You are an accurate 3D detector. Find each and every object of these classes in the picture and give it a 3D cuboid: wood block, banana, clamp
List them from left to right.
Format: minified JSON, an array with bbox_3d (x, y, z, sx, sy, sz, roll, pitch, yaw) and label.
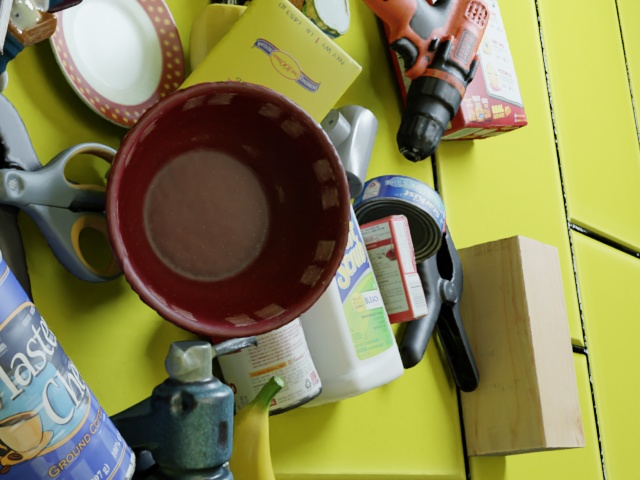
[{"bbox_3d":[-0.192,-0.017,0.630,0.210,0.036,0.164,52,40,-35],"label":"clamp"},{"bbox_3d":[-0.026,0.190,0.758,0.037,0.069,0.198,-103,173,-63],"label":"banana"},{"bbox_3d":[0.106,0.057,1.016,0.120,0.039,0.171,19,58,-56],"label":"clamp"},{"bbox_3d":[0.194,0.109,1.074,0.090,0.090,0.206,14,67,-51],"label":"wood block"}]

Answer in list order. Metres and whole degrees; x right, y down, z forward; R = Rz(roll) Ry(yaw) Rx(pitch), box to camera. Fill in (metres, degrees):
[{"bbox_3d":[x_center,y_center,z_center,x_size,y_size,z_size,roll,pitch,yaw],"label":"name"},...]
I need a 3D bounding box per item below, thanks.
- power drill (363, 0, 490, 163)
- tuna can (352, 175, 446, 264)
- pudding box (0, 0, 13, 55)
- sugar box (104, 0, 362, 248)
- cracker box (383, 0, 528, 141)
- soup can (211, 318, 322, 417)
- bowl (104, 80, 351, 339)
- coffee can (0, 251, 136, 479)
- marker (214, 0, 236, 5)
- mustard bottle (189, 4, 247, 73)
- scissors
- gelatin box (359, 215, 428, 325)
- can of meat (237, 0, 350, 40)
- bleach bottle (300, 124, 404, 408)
[{"bbox_3d":[0.062,-0.187,0.984,0.187,0.057,0.184,33,64,-23],"label":"power drill"},{"bbox_3d":[0.069,-0.018,0.951,0.086,0.086,0.033,49,41,-32],"label":"tuna can"},{"bbox_3d":[-0.219,-0.166,0.609,0.090,0.039,0.113,5,69,-8],"label":"pudding box"},{"bbox_3d":[-0.059,-0.083,0.748,0.093,0.048,0.176,40,70,-10],"label":"sugar box"},{"bbox_3d":[0.136,-0.213,1.135,0.163,0.072,0.214,-11,85,-56],"label":"cracker box"},{"bbox_3d":[-0.044,0.071,0.775,0.068,0.069,0.102,-23,97,-55],"label":"soup can"},{"bbox_3d":[-0.063,-0.018,0.684,0.161,0.055,0.162,1,87,-24],"label":"bowl"},{"bbox_3d":[-0.175,0.087,0.554,0.140,0.103,0.102,61,37,-19],"label":"coffee can"},{"bbox_3d":[-0.077,-0.173,0.867,0.020,0.020,0.121,24,58,-48],"label":"marker"},{"bbox_3d":[-0.057,-0.075,0.804,0.096,0.058,0.191,10,77,-26],"label":"mustard bottle"},{"bbox_3d":[-0.170,-0.012,0.610,0.201,0.016,0.096,-17,97,-60],"label":"scissors"},{"bbox_3d":[0.047,0.030,0.913,0.030,0.073,0.089,-5,80,-56],"label":"gelatin box"},{"bbox_3d":[-0.025,-0.206,0.895,0.057,0.084,0.102,8,71,-53],"label":"can of meat"},{"bbox_3d":[-0.006,0.001,0.862,0.102,0.068,0.251,-9,83,-59],"label":"bleach bottle"}]
